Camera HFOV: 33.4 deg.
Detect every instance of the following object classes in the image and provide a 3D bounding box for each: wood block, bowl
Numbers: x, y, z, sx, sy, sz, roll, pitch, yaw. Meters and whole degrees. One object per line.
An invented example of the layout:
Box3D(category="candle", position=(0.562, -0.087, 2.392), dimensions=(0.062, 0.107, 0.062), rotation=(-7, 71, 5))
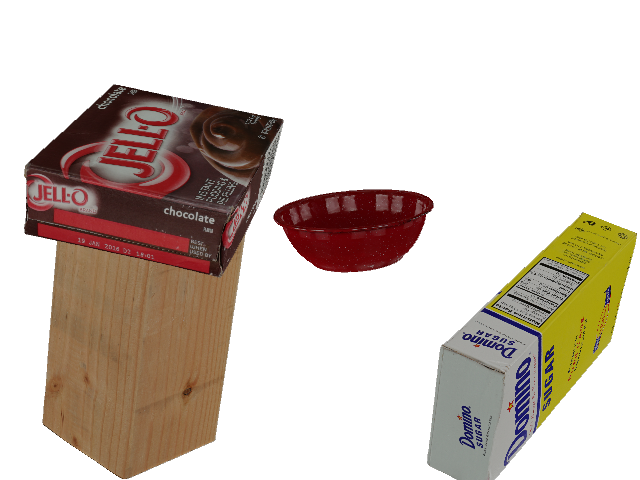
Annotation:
Box3D(category="wood block", position=(-0.117, 0.039, 0.713), dimensions=(0.090, 0.206, 0.090), rotation=(24, 24, 34))
Box3D(category="bowl", position=(0.035, -0.007, 1.074), dimensions=(0.162, 0.055, 0.162), rotation=(-5, 15, 1))

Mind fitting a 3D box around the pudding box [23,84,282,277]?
Box3D(category="pudding box", position=(-0.073, -0.031, 0.491), dimensions=(0.090, 0.039, 0.113), rotation=(13, 26, 4))

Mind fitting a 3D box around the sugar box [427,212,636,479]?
Box3D(category="sugar box", position=(0.130, 0.063, 0.644), dimensions=(0.048, 0.093, 0.175), rotation=(22, 39, 27))
